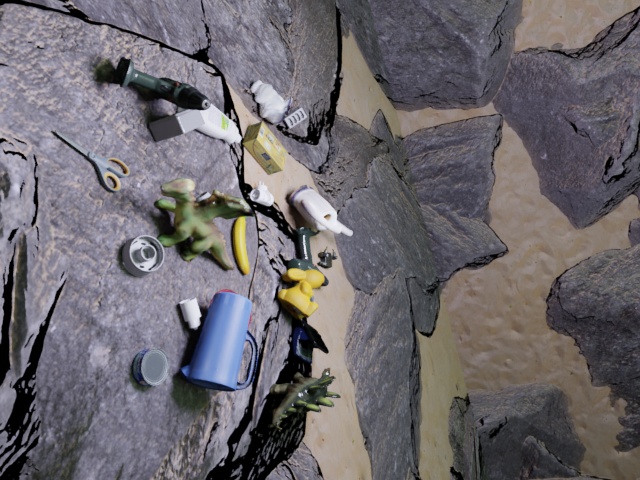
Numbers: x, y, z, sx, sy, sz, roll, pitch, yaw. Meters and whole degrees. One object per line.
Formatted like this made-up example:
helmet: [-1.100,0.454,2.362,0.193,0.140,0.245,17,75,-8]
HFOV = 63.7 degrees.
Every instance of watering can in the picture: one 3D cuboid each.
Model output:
watering can: [0.006,-0.099,1.976,0.227,0.103,0.345,46,9,21]

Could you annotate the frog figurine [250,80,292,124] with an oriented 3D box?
frog figurine: [-0.192,-0.509,1.909,0.159,0.120,0.140,23,59,-13]

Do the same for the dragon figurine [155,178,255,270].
dragon figurine: [-0.284,-0.040,1.370,0.404,0.241,0.125,39,41,-46]
